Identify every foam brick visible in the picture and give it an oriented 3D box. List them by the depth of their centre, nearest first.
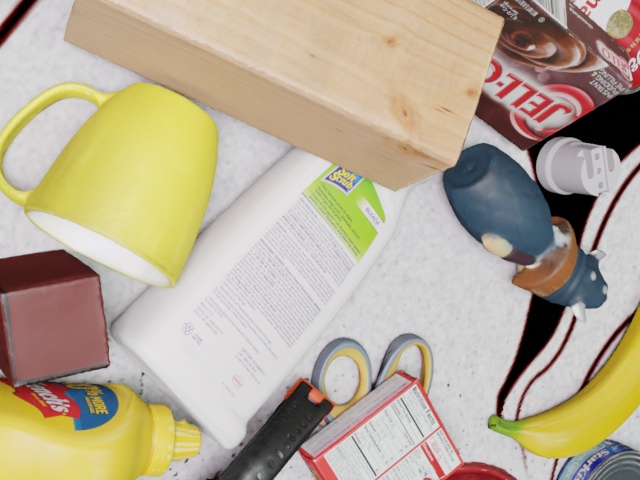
[{"bbox_3d":[-0.150,0.040,0.572,0.051,0.078,0.053,-11,105,-26],"label":"foam brick"}]

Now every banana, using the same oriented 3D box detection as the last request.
[{"bbox_3d":[0.214,0.100,0.786,0.197,0.037,0.069,-39,115,-16],"label":"banana"}]

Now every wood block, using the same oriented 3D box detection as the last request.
[{"bbox_3d":[-0.020,-0.113,0.569,0.206,0.091,0.090,23,76,-14],"label":"wood block"}]

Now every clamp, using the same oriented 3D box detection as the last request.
[{"bbox_3d":[-0.067,0.169,0.631,0.036,0.165,0.209,39,57,5],"label":"clamp"}]

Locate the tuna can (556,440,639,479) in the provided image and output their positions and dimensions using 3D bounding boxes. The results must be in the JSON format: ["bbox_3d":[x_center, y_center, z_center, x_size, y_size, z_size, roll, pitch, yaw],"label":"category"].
[{"bbox_3d":[0.218,0.196,0.807,0.086,0.034,0.086,-5,101,-26],"label":"tuna can"}]

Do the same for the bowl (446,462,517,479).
[{"bbox_3d":[0.106,0.242,0.748,0.161,0.055,0.162,-5,102,-26],"label":"bowl"}]

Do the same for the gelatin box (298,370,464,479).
[{"bbox_3d":[0.041,0.139,0.692,0.089,0.030,0.073,-36,110,-16],"label":"gelatin box"}]

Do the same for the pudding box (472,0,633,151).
[{"bbox_3d":[0.127,-0.115,0.676,0.113,0.090,0.039,33,45,-26],"label":"pudding box"}]

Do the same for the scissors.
[{"bbox_3d":[0.014,0.151,0.708,0.096,0.016,0.202,25,87,-26],"label":"scissors"}]

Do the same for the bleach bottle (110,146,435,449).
[{"bbox_3d":[-0.004,0.001,0.648,0.250,0.068,0.102,-45,116,-15],"label":"bleach bottle"}]

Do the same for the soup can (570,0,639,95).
[{"bbox_3d":[0.182,-0.151,0.710,0.102,0.069,0.068,29,85,-27],"label":"soup can"}]

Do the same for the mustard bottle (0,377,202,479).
[{"bbox_3d":[-0.155,0.104,0.570,0.191,0.096,0.058,9,95,-28],"label":"mustard bottle"}]
